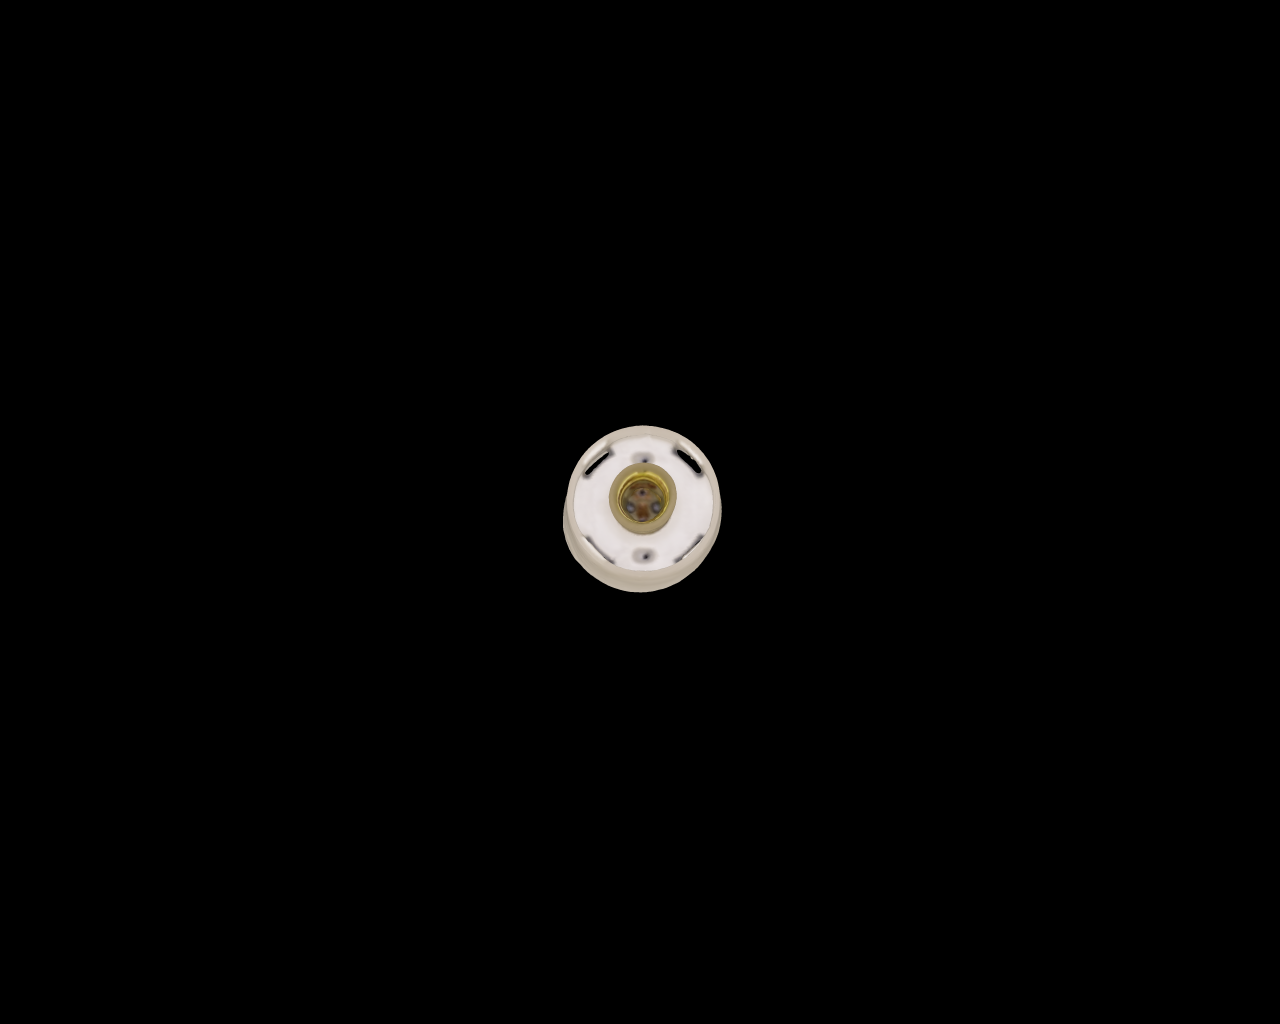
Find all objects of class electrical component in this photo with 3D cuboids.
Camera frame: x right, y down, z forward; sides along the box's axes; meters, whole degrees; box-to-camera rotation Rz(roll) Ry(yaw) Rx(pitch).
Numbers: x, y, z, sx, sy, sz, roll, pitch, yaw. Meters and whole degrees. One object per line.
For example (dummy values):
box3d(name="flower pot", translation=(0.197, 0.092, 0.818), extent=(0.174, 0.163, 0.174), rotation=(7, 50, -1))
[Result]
box3d(name="electrical component", translation=(0.001, -0.003, 0.650), extent=(0.099, 0.099, 0.064), rotation=(0, -13, 0))
